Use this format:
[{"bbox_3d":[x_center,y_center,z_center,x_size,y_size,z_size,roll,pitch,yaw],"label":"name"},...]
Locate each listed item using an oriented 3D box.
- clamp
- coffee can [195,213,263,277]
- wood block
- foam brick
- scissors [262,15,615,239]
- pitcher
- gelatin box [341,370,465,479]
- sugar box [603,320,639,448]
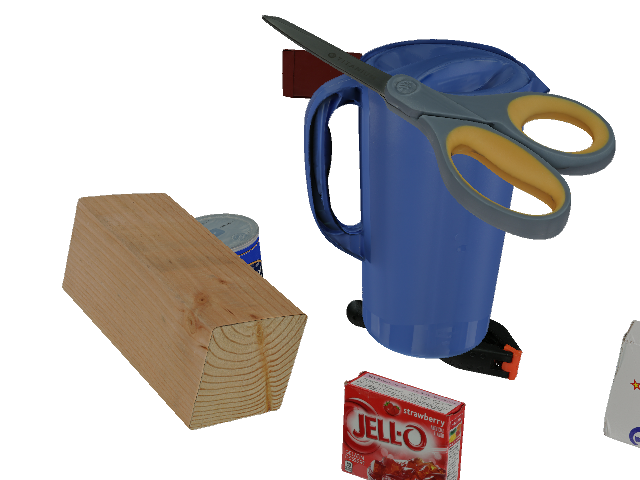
[{"bbox_3d":[0.124,0.080,1.023,0.172,0.039,0.120,24,36,29],"label":"clamp"},{"bbox_3d":[-0.117,0.052,1.262,0.103,0.140,0.103,-4,26,2],"label":"coffee can"},{"bbox_3d":[-0.115,0.048,0.853,0.090,0.091,0.206,-5,31,-41],"label":"wood block"},{"bbox_3d":[0.001,-0.179,1.155,0.078,0.051,0.053,0,11,-14],"label":"foam brick"},{"bbox_3d":[0.062,-0.074,0.530,0.096,0.016,0.202,-25,53,-22],"label":"scissors"},{"bbox_3d":[0.081,-0.030,0.855,0.149,0.243,0.144,19,33,29],"label":"pitcher"},{"bbox_3d":[0.058,0.143,0.772,0.089,0.073,0.030,14,21,33],"label":"gelatin box"},{"bbox_3d":[0.311,0.132,0.811,0.176,0.093,0.048,15,28,22],"label":"sugar box"}]
